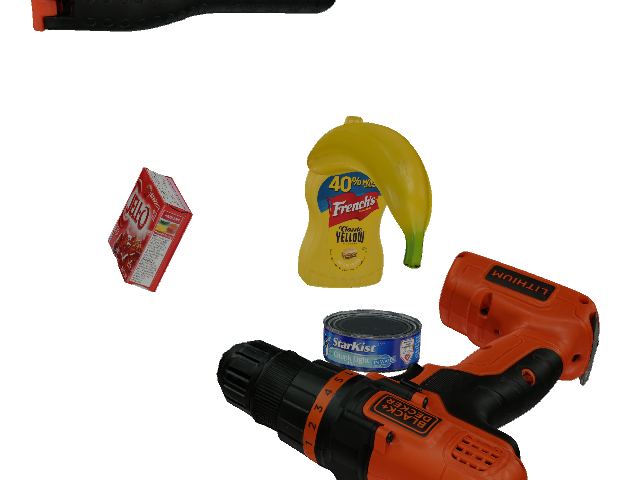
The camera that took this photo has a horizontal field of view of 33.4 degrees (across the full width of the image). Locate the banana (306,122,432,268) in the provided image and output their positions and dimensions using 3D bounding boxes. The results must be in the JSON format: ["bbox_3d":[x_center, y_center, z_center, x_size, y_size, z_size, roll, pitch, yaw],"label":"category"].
[{"bbox_3d":[0.035,-0.051,0.773,0.037,0.070,0.198,23,14,-27],"label":"banana"}]

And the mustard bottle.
[{"bbox_3d":[0.029,-0.044,1.198,0.096,0.192,0.058,0,18,-16],"label":"mustard bottle"}]

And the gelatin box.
[{"bbox_3d":[-0.141,-0.011,0.871,0.030,0.073,0.089,21,15,-28],"label":"gelatin box"}]

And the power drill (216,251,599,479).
[{"bbox_3d":[0.060,0.073,0.607,0.185,0.057,0.187,24,38,29],"label":"power drill"}]

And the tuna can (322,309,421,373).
[{"bbox_3d":[0.044,0.087,0.926,0.086,0.034,0.086,2,11,-1],"label":"tuna can"}]

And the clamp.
[{"bbox_3d":[-0.089,-0.151,0.625,0.171,0.039,0.120,-9,23,-24],"label":"clamp"}]
